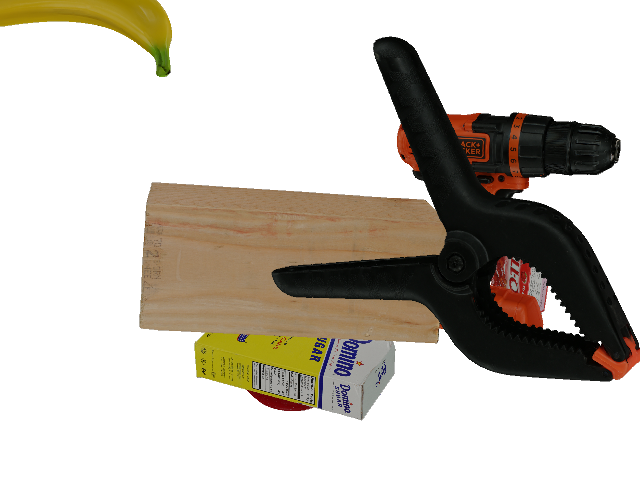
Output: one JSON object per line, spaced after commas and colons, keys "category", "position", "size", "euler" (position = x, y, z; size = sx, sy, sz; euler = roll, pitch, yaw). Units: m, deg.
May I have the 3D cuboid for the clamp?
{"category": "clamp", "position": [0.078, -0.002, 0.566], "size": [0.210, 0.165, 0.036], "euler": [29, 25, 25]}

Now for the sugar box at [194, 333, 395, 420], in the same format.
{"category": "sugar box", "position": [-0.024, 0.115, 1.035], "size": [0.176, 0.048, 0.093], "euler": [9, 25, 21]}

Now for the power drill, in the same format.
{"category": "power drill", "position": [0.153, -0.014, 0.895], "size": [0.185, 0.188, 0.057], "euler": [7, 15, 27]}

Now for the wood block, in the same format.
{"category": "wood block", "position": [-0.022, 0.015, 0.763], "size": [0.206, 0.090, 0.091], "euler": [4, 12, -7]}

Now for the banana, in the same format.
{"category": "banana", "position": [-0.193, -0.180, 0.835], "size": [0.198, 0.069, 0.037], "euler": [15, -38, 18]}

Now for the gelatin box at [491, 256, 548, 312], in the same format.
{"category": "gelatin box", "position": [0.219, 0.026, 1.165], "size": [0.030, 0.089, 0.073], "euler": [-10, 30, -19]}

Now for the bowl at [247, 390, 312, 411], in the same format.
{"category": "bowl", "position": [-0.038, 0.170, 1.355], "size": [0.162, 0.055, 0.162], "euler": [4, 21, -2]}
